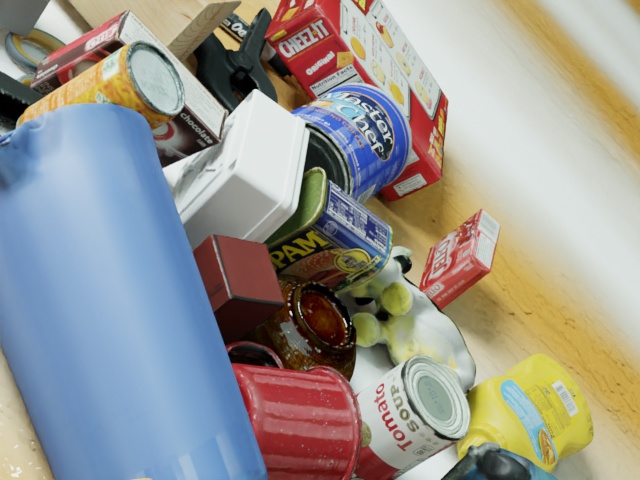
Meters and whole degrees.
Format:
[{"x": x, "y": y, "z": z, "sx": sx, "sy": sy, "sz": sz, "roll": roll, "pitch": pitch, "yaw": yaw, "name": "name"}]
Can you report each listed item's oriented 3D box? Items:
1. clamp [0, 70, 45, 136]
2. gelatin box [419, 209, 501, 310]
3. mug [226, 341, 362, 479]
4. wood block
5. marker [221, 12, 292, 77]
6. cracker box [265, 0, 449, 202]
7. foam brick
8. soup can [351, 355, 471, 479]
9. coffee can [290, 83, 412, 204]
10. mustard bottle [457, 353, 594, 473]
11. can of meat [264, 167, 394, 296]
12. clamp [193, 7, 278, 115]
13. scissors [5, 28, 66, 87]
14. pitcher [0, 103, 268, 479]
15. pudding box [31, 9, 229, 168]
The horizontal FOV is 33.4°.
[{"x": -0.250, "y": -0.088, "z": 0.684, "sx": 0.209, "sy": 0.036, "sz": 0.164, "roll": -10, "pitch": 67, "yaw": -57, "name": "clamp"}, {"x": 0.132, "y": 0.019, "z": 1.016, "sx": 0.030, "sy": 0.073, "sz": 0.089, "roll": 42, "pitch": 34, "yaw": -11, "name": "gelatin box"}, {"x": -0.036, "y": 0.115, "z": 0.697, "sx": 0.081, "sy": 0.093, "sz": 0.117, "roll": 13, "pitch": 44, "yaw": -38, "name": "mug"}, {"x": -0.173, "y": -0.244, "z": 0.878, "sx": 0.206, "sy": 0.091, "sz": 0.090, "roll": 49, "pitch": 20, "yaw": -1, "name": "wood block"}, {"x": -0.072, "y": -0.200, "z": 1.039, "sx": 0.121, "sy": 0.020, "sz": 0.020, "roll": 38, "pitch": 34, "yaw": -20, "name": "marker"}, {"x": 0.043, "y": -0.166, "z": 1.061, "sx": 0.213, "sy": 0.072, "sz": 0.164, "roll": 51, "pitch": 29, "yaw": -24, "name": "cracker box"}, {"x": -0.073, "y": 0.040, "z": 0.736, "sx": 0.051, "sy": 0.078, "sz": 0.053, "roll": 12, "pitch": 51, "yaw": -46, "name": "foam brick"}, {"x": 0.049, "y": 0.135, "z": 0.766, "sx": 0.068, "sy": 0.102, "sz": 0.068, "roll": 32, "pitch": 37, "yaw": -28, "name": "soup can"}, {"x": 0.009, "y": -0.072, "z": 0.929, "sx": 0.103, "sy": 0.103, "sz": 0.140, "roll": 51, "pitch": 32, "yaw": 0, "name": "coffee can"}, {"x": 0.171, "y": 0.163, "z": 0.930, "sx": 0.191, "sy": 0.058, "sz": 0.096, "roll": -12, "pitch": 71, "yaw": -56, "name": "mustard bottle"}, {"x": -0.006, "y": 0.001, "z": 0.834, "sx": 0.083, "sy": 0.102, "sz": 0.057, "roll": 35, "pitch": 44, "yaw": -31, "name": "can of meat"}, {"x": -0.074, "y": -0.158, "z": 0.970, "sx": 0.120, "sy": 0.039, "sz": 0.171, "roll": -7, "pitch": 67, "yaw": -36, "name": "clamp"}, {"x": -0.169, "y": -0.126, "z": 0.846, "sx": 0.201, "sy": 0.016, "sz": 0.096, "roll": -12, "pitch": 67, "yaw": -55, "name": "scissors"}, {"x": -0.120, "y": 0.055, "z": 0.631, "sx": 0.148, "sy": 0.145, "sz": 0.243, "roll": -9, "pitch": 67, "yaw": -41, "name": "pitcher"}, {"x": -0.136, "y": -0.101, "z": 0.768, "sx": 0.113, "sy": 0.090, "sz": 0.039, "roll": 43, "pitch": 42, "yaw": -35, "name": "pudding box"}]
